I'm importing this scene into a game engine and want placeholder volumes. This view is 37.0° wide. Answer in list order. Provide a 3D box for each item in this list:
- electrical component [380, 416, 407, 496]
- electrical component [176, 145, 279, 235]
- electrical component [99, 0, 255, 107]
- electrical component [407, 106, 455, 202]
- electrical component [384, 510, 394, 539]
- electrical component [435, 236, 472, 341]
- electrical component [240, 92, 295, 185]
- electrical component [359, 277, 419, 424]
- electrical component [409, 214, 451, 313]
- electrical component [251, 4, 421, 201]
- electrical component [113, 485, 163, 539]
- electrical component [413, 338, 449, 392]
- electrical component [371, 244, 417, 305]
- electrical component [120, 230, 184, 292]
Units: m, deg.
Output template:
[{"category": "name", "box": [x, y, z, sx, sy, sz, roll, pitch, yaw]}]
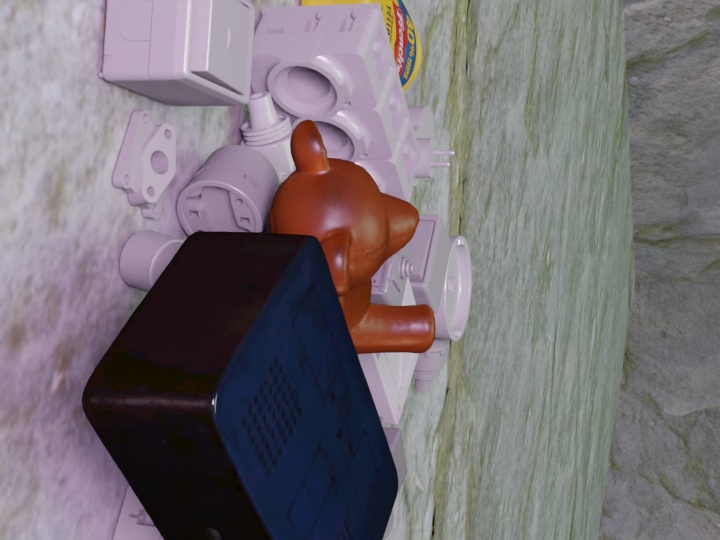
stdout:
[{"category": "electrical component", "box": [-0.002, 0.143, 0.879, 0.075, 0.083, 0.047, -59, 146, -53]}, {"category": "electrical component", "box": [-0.081, -0.046, 0.677, 0.047, 0.055, 0.055, -69, 154, -49]}, {"category": "electrical component", "box": [-0.095, -0.129, 0.613, 0.096, 0.061, 0.061, 8, 85, -70]}, {"category": "electrical component", "box": [0.051, -0.105, 1.007, 0.138, 0.074, 0.052, -65, 151, -46]}, {"category": "electrical component", "box": [0.005, 0.221, 0.956, 0.073, 0.052, 0.138, 54, 43, -60]}, {"category": "electrical component", "box": [0.073, 0.017, 1.107, 0.108, 0.060, 0.108, 3, 90, -70]}, {"category": "electrical component", "box": [-0.062, -0.091, 0.739, 0.048, 0.048, 0.062, -57, 138, -55]}, {"category": "electrical component", "box": [0.011, 0.062, 0.947, 0.108, 0.056, 0.108, 73, 28, -44]}, {"category": "electrical component", "box": [0.048, -0.015, 1.029, 0.061, 0.062, 0.096, 62, 37, -56]}, {"category": "electrical component", "box": [-0.018, -0.114, 0.789, 0.150, 0.089, 0.061, 70, 30, -48]}, {"category": "electrical component", "box": [-0.094, 0.199, 0.663, 0.150, 0.062, 0.089, 58, 39, -58]}, {"category": "electrical component", "box": [0.068, 0.097, 1.131, 0.048, 0.048, 0.062, -43, 139, -63]}, {"category": "electrical component", "box": [0.000, 0.000, 0.846, 0.061, 0.096, 0.061, 59, 39, -61]}, {"category": "electrical component", "box": [-0.103, 0.000, 0.604, 0.044, 0.065, 0.044, -28, 126, -47]}]
